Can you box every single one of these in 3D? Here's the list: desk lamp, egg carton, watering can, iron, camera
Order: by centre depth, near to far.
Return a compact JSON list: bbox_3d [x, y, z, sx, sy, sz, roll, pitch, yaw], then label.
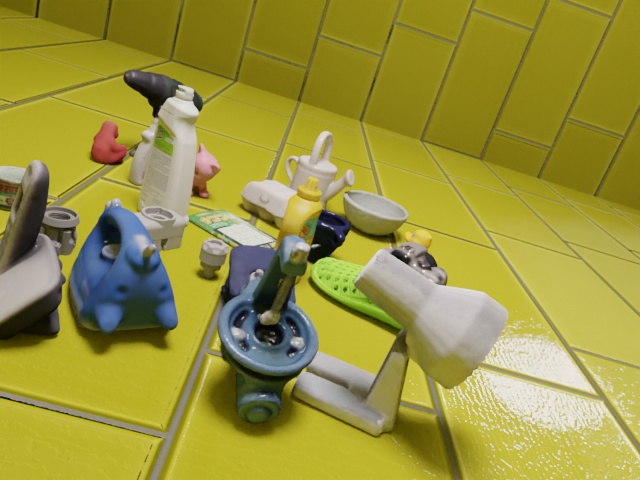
[{"bbox_3d":[0.096,0.129,0.704,0.203,0.213,0.118,22,21,9],"label":"desk lamp"},{"bbox_3d":[-0.271,0.017,0.774,0.119,0.141,0.257,2,26,-37],"label":"iron"},{"bbox_3d":[0.192,0.060,1.117,0.142,0.101,0.137,31,24,29],"label":"camera"},{"bbox_3d":[-0.098,-0.081,1.268,0.150,0.069,0.107,29,23,25],"label":"egg carton"},{"bbox_3d":[-0.001,-0.168,1.391,0.173,0.194,0.101,17,21,-4],"label":"watering can"}]

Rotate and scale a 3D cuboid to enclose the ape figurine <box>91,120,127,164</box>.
[{"bbox_3d":[-0.469,-0.219,1.269,0.077,0.092,0.076,27,22,21],"label":"ape figurine"}]

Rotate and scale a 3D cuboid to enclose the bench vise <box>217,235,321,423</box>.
[{"bbox_3d":[-0.071,0.075,0.689,0.122,0.220,0.206,4,25,-33],"label":"bench vise"}]

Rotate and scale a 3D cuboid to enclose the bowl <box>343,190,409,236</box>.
[{"bbox_3d":[0.126,-0.056,1.389,0.167,0.075,0.167,16,21,-6],"label":"bowl"}]

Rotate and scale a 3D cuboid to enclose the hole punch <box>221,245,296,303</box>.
[{"bbox_3d":[-0.089,0.069,0.872,0.109,0.091,0.101,10,22,-21],"label":"hole punch"}]

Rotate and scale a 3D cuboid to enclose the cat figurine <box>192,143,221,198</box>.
[{"bbox_3d":[-0.264,-0.158,1.253,0.067,0.118,0.127,5,25,-32],"label":"cat figurine"}]

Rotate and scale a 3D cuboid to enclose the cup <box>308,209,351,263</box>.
[{"bbox_3d":[0.010,0.004,1.112,0.092,0.095,0.117,6,24,-29],"label":"cup"}]

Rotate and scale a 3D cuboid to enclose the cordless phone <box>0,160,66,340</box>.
[{"bbox_3d":[-0.346,0.009,0.670,0.094,0.185,0.147,2,26,-37],"label":"cordless phone"}]

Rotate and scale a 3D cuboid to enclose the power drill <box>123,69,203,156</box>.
[{"bbox_3d":[-0.381,-0.290,1.356,0.075,0.208,0.230,29,23,25],"label":"power drill"}]

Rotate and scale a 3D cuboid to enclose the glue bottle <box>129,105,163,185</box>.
[{"bbox_3d":[-0.350,-0.200,1.206,0.037,0.173,0.078,29,23,26],"label":"glue bottle"}]

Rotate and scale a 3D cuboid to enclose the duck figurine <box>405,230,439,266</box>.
[{"bbox_3d":[0.219,0.022,1.256,0.104,0.086,0.078,32,25,32],"label":"duck figurine"}]
